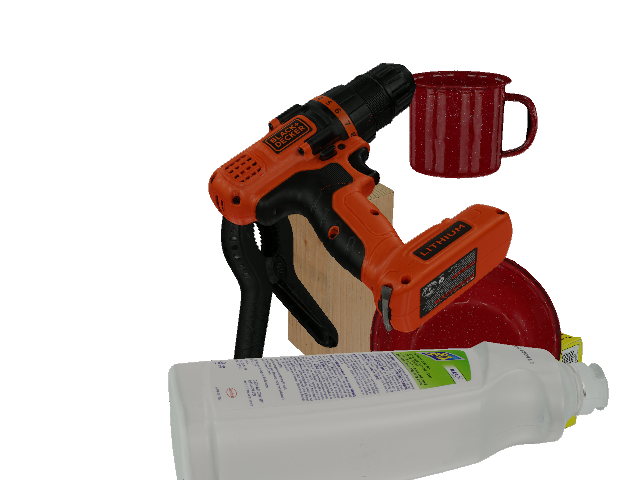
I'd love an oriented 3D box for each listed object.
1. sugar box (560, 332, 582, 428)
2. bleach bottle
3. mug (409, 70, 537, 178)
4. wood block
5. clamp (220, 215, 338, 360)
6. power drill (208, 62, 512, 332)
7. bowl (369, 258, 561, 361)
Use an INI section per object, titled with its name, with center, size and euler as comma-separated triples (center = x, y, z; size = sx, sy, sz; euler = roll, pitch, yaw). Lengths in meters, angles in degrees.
[sugar box]
center = 0.182, 0.121, 1.092
size = 0.048, 0.093, 0.177
euler = -12, 20, -41
[bleach bottle]
center = 0.044, 0.099, 0.601
size = 0.250, 0.068, 0.102
euler = -4, 19, -11
[mug]
center = 0.131, -0.102, 0.936
size = 0.117, 0.081, 0.093
euler = 3, 17, 12
[wood block]
center = 0.020, 0.033, 1.223
size = 0.090, 0.206, 0.090
euler = -17, 32, -30
[clamp]
center = -0.046, 0.032, 1.031
size = 0.036, 0.210, 0.164
euler = -10, 0, 33
[power drill]
center = 0.042, -0.036, 0.749
size = 0.184, 0.057, 0.188
euler = -37, 56, -19
[bowl]
center = 0.120, 0.090, 0.880
size = 0.162, 0.162, 0.055
euler = 0, 7, 6
